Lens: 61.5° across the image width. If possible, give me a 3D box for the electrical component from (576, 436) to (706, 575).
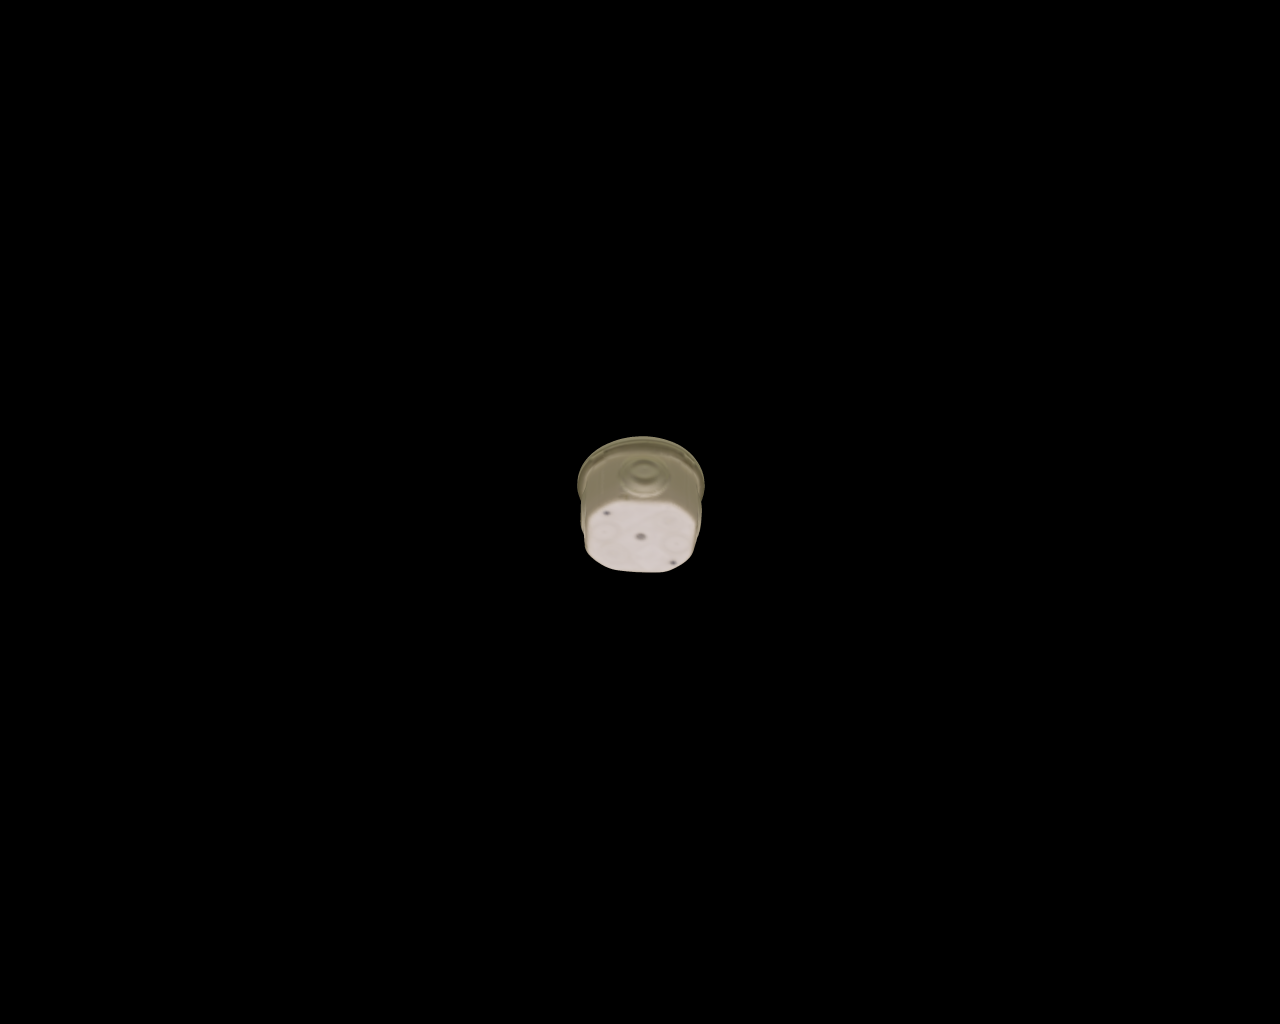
[{"bbox_3d":[0.001,-0.003,0.650,0.080,0.051,0.080,0,-43,0],"label":"electrical component"}]
